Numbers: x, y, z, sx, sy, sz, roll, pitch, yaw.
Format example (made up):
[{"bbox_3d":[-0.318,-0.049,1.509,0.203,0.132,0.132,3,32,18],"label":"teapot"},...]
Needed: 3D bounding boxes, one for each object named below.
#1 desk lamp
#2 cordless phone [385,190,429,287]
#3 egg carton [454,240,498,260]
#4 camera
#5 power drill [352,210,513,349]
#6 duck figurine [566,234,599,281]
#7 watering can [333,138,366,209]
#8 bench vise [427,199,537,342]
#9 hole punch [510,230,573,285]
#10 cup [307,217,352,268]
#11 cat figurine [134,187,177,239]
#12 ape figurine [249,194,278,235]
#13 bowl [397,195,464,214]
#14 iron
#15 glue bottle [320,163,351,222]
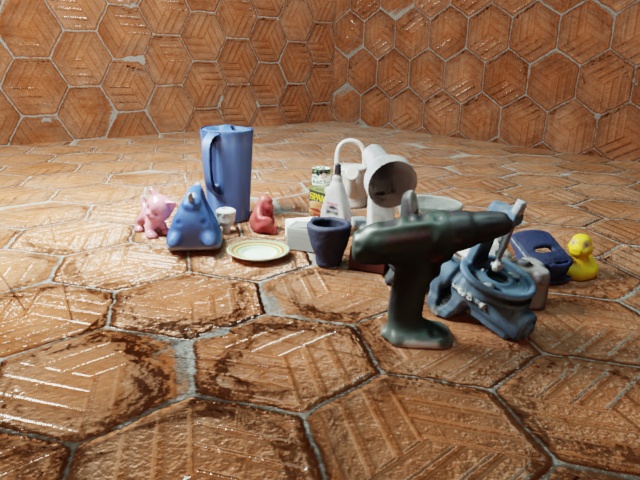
[{"bbox_3d":[0.143,-0.114,1.372,0.118,0.214,0.203,-3,18,-13],"label":"desk lamp"},{"bbox_3d":[0.182,-0.010,1.096,0.094,0.185,0.148,6,18,15],"label":"cordless phone"},{"bbox_3d":[0.313,0.019,1.208,0.107,0.069,0.149,-8,20,-27],"label":"egg carton"},{"bbox_3d":[0.325,0.057,1.038,0.143,0.101,0.136,1,18,-2],"label":"camera"},{"bbox_3d":[0.160,0.053,0.856,0.229,0.208,0.075,2,18,3],"label":"power drill"},{"bbox_3d":[0.531,0.028,1.169,0.077,0.086,0.105,15,22,36],"label":"duck figurine"},{"bbox_3d":[0.091,-0.193,1.646,0.101,0.194,0.172,-5,19,-21],"label":"watering can"},{"bbox_3d":[0.246,0.034,0.905,0.206,0.220,0.122,12,20,29],"label":"bench vise"},{"bbox_3d":[0.437,0.034,1.134,0.109,0.091,0.100,-6,19,-22],"label":"hole punch"},{"bbox_3d":[0.011,0.004,1.184,0.092,0.095,0.117,-8,20,-28],"label":"cup"},{"bbox_3d":[-0.387,-0.070,1.342,0.067,0.118,0.127,-14,24,-41],"label":"cat figurine"},{"bbox_3d":[-0.134,-0.065,1.392,0.076,0.092,0.078,7,19,18],"label":"ape figurine"},{"bbox_3d":[0.274,-0.062,1.448,0.167,0.075,0.167,2,18,0],"label":"bowl"},{"bbox_3d":[-0.280,-0.064,1.294,0.119,0.141,0.258,-1,18,-7],"label":"iron"},{"bbox_3d":[0.039,-0.100,1.385,0.077,0.173,0.037,12,20,29],"label":"glue bottle"}]
